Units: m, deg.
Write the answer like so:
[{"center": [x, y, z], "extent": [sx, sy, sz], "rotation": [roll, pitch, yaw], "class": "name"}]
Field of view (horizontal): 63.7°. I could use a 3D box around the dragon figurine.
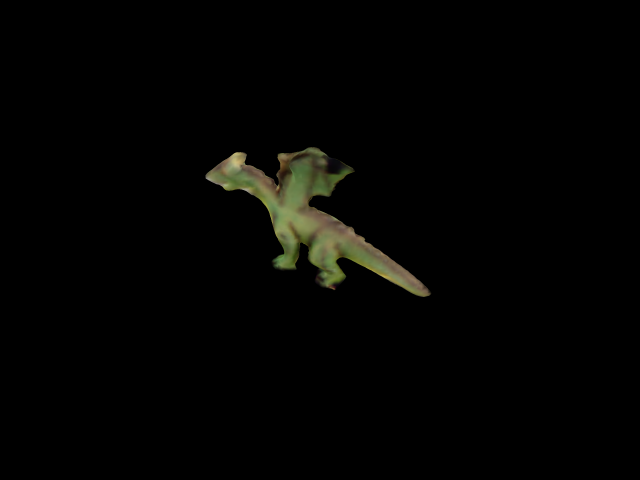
[{"center": [0.003, -0.043, 0.850], "extent": [0.411, 0.125, 0.237], "rotation": [17, -37, 14], "class": "dragon figurine"}]
